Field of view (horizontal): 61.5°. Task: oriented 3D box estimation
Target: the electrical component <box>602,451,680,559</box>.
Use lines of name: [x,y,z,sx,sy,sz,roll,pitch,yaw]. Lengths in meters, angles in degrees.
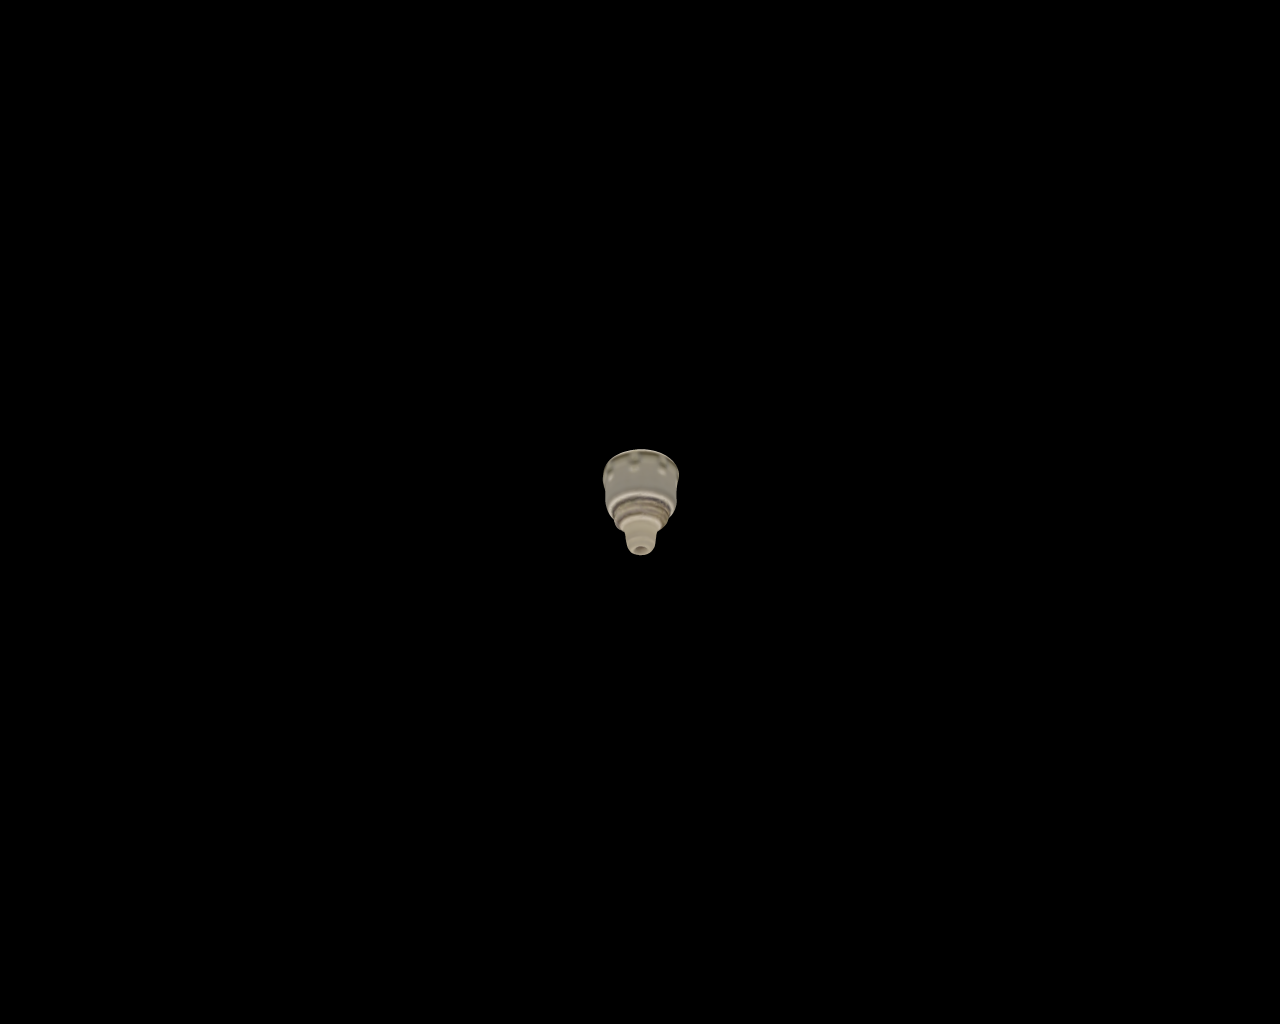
electrical component: [0.001,-0.003,0.650,0.048,0.062,0.048,0,-31,0]
